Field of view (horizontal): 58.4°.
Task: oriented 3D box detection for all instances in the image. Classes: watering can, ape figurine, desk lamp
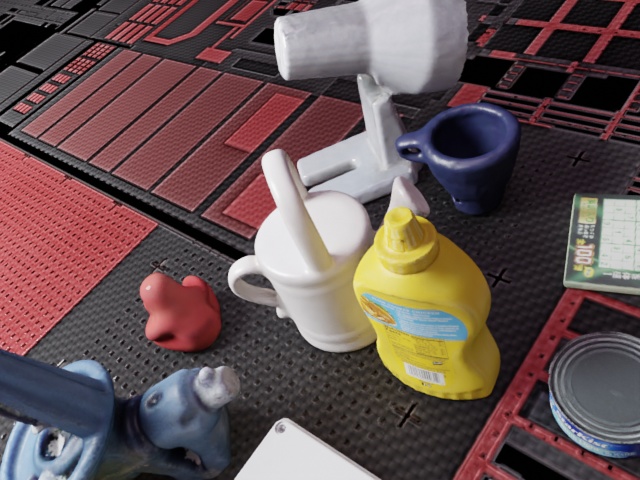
[{"bbox_3d":[0.004,0.000,0.484,0.173,0.194,0.100,-36,47,-11],"label":"watering can"},{"bbox_3d":[-0.141,0.064,0.557,0.078,0.092,0.076,-40,48,-14],"label":"ape figurine"},{"bbox_3d":[0.051,-0.151,0.586,0.203,0.214,0.117,-23,46,2],"label":"desk lamp"}]

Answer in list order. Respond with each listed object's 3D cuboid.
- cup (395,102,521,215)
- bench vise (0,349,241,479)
[{"bbox_3d":[0.137,-0.071,0.563,0.117,0.095,0.092,1,51,22],"label":"cup"},{"bbox_3d":[-0.176,0.120,0.432,0.207,0.220,0.121,-33,46,-8],"label":"bench vise"}]
